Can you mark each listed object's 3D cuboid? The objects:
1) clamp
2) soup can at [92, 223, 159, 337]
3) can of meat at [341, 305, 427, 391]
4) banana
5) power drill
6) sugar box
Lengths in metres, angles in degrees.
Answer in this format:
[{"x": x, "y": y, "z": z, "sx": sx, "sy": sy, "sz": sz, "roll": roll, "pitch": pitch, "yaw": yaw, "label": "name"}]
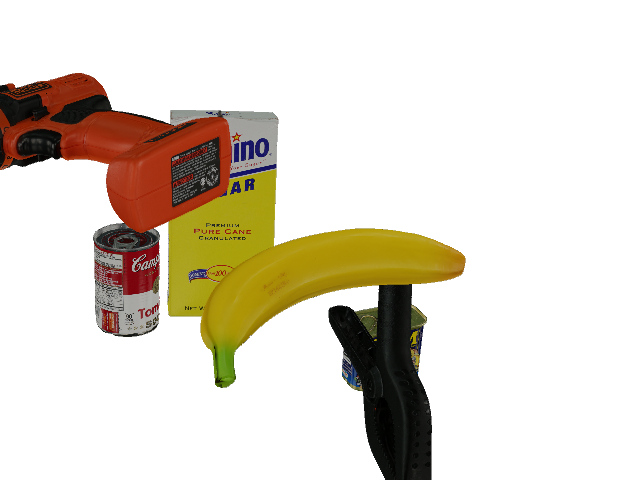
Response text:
[{"x": 0.058, "y": 0.108, "z": 0.869, "sx": 0.036, "sy": 0.210, "sz": 0.165, "roll": -3, "pitch": -32, "yaw": -19, "label": "clamp"}, {"x": -0.203, "y": 0.041, "z": 1.117, "sx": 0.068, "sy": 0.102, "sz": 0.068, "roll": 3, "pitch": 23, "yaw": -1, "label": "soup can"}, {"x": 0.077, "y": 0.132, "z": 1.319, "sx": 0.102, "sy": 0.084, "sz": 0.057, "roll": -9, "pitch": 29, "yaw": -24, "label": "can of meat"}, {"x": -0.001, "y": 0.027, "z": 0.644, "sx": 0.197, "sy": 0.070, "sz": 0.037, "roll": -23, "pitch": -21, "yaw": -33, "label": "banana"}, {"x": -0.169, "y": -0.061, "z": 0.715, "sx": 0.188, "sy": 0.057, "sz": 0.184, "roll": 19, "pitch": 32, "yaw": 29, "label": "power drill"}, {"x": -0.086, "y": -0.023, "z": 0.926, "sx": 0.093, "sy": 0.176, "sz": 0.048, "roll": 0, "pitch": 15, "yaw": -9, "label": "sugar box"}]
